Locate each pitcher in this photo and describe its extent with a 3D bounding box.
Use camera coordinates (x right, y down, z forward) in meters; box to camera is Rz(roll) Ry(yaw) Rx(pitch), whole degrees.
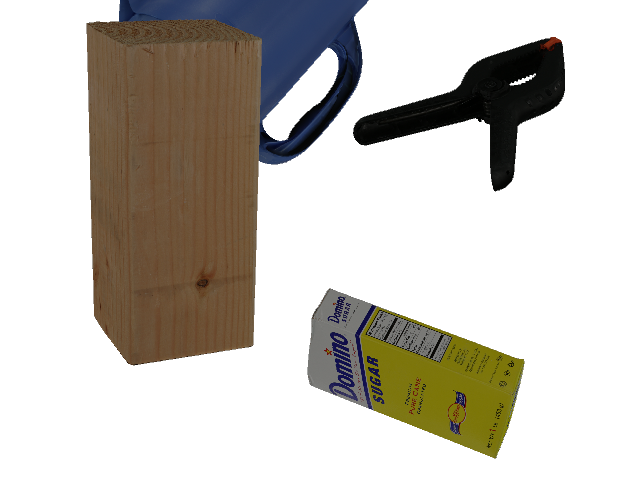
[{"bbox_3d":[-0.034,-0.188,0.885,0.145,0.242,0.149,25,-31,31],"label":"pitcher"}]

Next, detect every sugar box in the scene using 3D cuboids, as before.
[{"bbox_3d":[0.076,0.112,0.896,0.176,0.093,0.048,17,46,14],"label":"sugar box"}]

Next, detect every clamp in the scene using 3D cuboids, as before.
[{"bbox_3d":[0.155,-0.116,0.935,0.209,0.036,0.165,-33,41,-24],"label":"clamp"}]

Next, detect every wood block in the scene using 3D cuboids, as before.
[{"bbox_3d":[-0.097,-0.035,0.700,0.090,0.206,0.090,-7,22,-25],"label":"wood block"}]
